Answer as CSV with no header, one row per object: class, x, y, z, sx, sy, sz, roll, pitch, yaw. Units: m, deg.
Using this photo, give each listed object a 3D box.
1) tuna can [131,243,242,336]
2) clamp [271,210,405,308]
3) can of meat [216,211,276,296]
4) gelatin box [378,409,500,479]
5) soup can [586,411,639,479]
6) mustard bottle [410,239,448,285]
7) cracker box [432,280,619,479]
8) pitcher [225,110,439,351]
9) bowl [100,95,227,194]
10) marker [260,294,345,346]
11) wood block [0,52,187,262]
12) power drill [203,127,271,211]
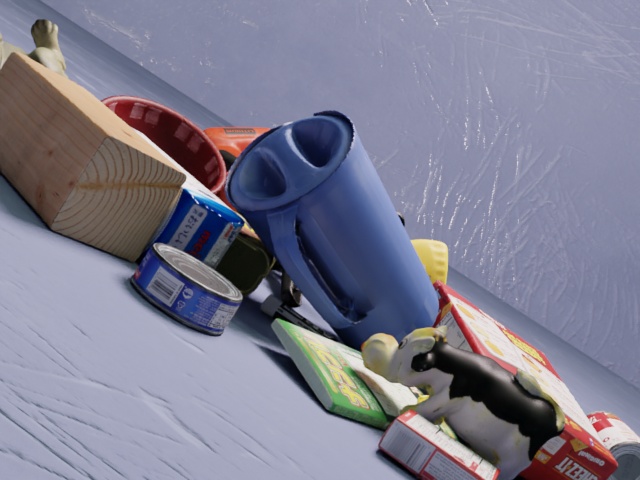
tuna can,-0.105,0.038,0.846,0.086,0.034,0.086,32,6,-4
clamp,-0.008,0.001,1.206,0.036,0.164,0.210,64,-15,-22
can of meat,-0.094,0.007,1.046,0.102,0.057,0.084,32,9,-3
gelatin box,0.093,0.170,0.820,0.089,0.030,0.073,34,5,13
soup can,0.347,0.252,1.263,0.068,0.068,0.102,31,7,-9
mustard bottle,0.051,0.040,1.259,0.191,0.096,0.058,7,-4,-4
cracker box,0.182,0.149,1.063,0.164,0.072,0.214,35,14,-21
pitcher,0.021,0.011,1.023,0.145,0.149,0.242,25,-25,51
bowl,-0.185,-0.085,1.161,0.162,0.055,0.162,26,33,-19
marker,-0.003,0.092,1.002,0.121,0.020,0.020,34,6,12
wood block,-0.217,-0.077,0.930,0.090,0.090,0.206,27,8,-45
power drill,-0.058,-0.085,1.293,0.184,0.057,0.188,-2,22,-25
